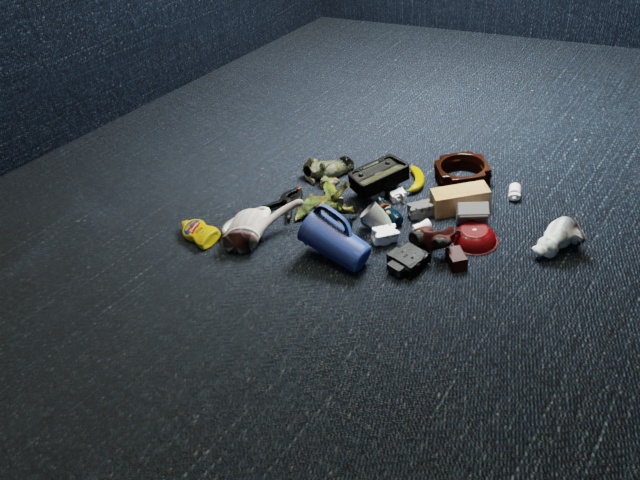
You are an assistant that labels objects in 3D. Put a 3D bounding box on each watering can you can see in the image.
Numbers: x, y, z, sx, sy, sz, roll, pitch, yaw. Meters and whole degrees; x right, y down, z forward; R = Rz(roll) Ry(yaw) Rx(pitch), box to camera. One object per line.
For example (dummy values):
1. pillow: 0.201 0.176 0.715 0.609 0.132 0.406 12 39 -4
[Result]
1. watering can: -0.237 -0.059 1.940 0.346 0.102 0.230 -14 33 24

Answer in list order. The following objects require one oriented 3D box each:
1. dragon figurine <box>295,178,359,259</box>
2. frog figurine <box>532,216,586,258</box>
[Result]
1. dragon figurine: 0.006 -0.100 1.992 0.242 0.120 0.419 -2 49 38
2. frog figurine: 0.767 -0.008 1.687 0.159 0.122 0.138 -14 4 8
